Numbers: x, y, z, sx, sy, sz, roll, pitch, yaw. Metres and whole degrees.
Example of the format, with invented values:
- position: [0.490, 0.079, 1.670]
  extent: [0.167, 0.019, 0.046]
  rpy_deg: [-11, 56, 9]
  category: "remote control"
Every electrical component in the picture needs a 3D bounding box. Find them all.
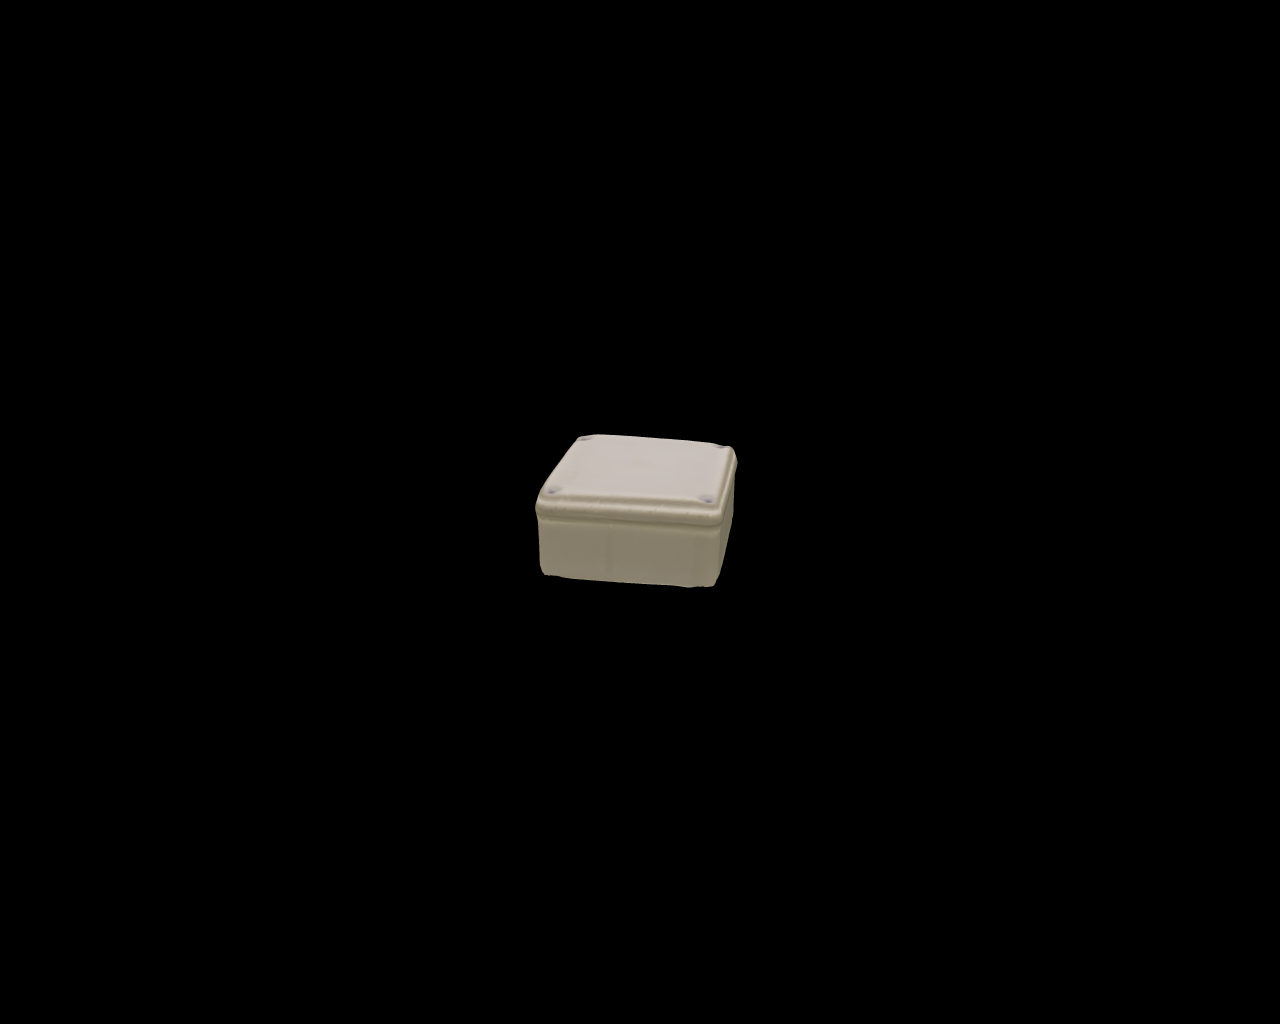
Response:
- position: [0.001, -0.003, 0.650]
  extent: [0.109, 0.056, 0.109]
  rpy_deg: [4, 24, 9]
  category: "electrical component"
